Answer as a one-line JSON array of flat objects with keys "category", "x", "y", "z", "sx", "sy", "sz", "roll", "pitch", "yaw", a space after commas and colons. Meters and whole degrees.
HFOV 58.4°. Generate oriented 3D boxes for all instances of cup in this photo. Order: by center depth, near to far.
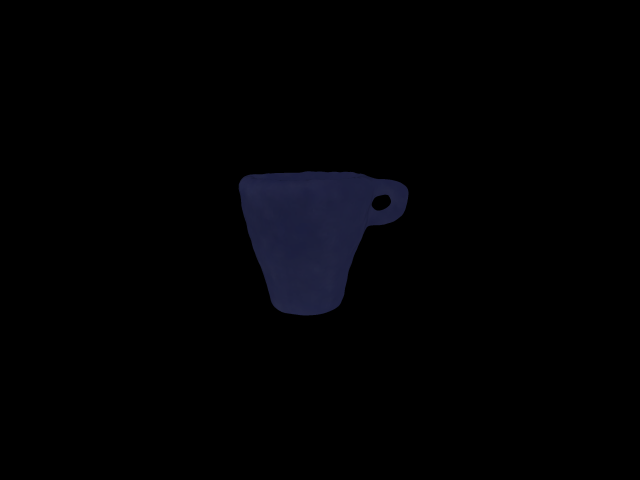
[{"category": "cup", "x": 0.004, "y": 0.001, "z": 0.400, "sx": 0.118, "sy": 0.095, "sz": 0.091, "roll": -2, "pitch": 11, "yaw": -11}]
